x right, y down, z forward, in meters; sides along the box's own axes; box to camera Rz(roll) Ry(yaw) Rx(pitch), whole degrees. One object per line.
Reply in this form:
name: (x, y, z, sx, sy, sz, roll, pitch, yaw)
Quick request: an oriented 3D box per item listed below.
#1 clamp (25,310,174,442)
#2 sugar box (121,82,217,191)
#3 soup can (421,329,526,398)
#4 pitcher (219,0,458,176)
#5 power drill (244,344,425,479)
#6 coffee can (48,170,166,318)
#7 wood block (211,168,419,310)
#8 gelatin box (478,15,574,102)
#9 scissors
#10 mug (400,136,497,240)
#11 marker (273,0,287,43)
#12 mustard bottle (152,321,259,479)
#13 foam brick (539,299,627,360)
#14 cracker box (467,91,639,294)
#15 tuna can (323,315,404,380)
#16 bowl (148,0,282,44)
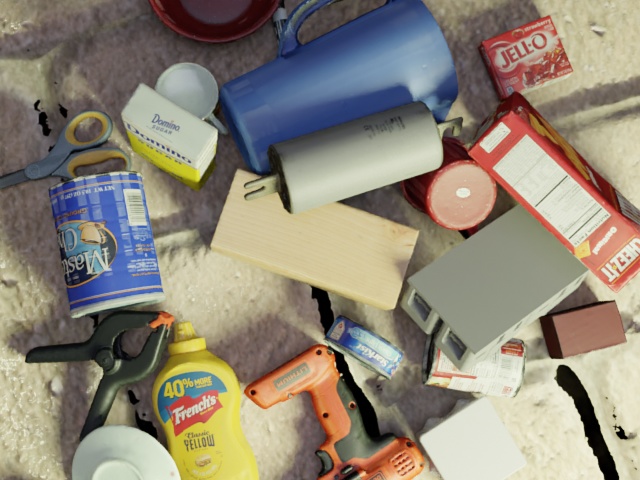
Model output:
clamp: (-0.237, 0.125, 1.159, 0.120, 0.039, 0.171, 45, 98, -2)
sugar box: (-0.157, -0.104, 1.128, 0.093, 0.176, 0.048, 32, 83, 0)
soup can: (0.169, 0.134, 1.179, 0.102, 0.068, 0.068, 10, 84, -3)
pitcher: (0.014, -0.174, 1.162, 0.242, 0.145, 0.149, -24, 63, -7)
power drill: (-0.004, 0.223, 1.168, 0.184, 0.057, 0.187, -32, 90, -9)
coffee can: (-0.230, 0.005, 1.151, 0.102, 0.103, 0.140, -11, 85, -4)
wood block: (-0.008, 0.001, 1.171, 0.206, 0.090, 0.091, 19, 84, -2)
gelatin box: (0.237, -0.209, 1.235, 0.089, 0.030, 0.073, -21, 85, -6)
scissors: (-0.314, -0.096, 1.200, 0.201, 0.016, 0.096, -2, 83, -4)
mug: (0.148, -0.050, 1.178, 0.093, 0.081, 0.117, -23, 112, -4)
marker: (-0.041, -0.234, 1.227, 0.020, 0.020, 0.121, -11, 85, -5)
mustard bottle: (-0.131, 0.184, 1.161, 0.096, 0.058, 0.191, -13, 85, 9)
foam brick: (0.295, 0.100, 1.197, 0.078, 0.053, 0.051, -13, 85, -5)
cracker box: (0.262, -0.058, 1.146, 0.213, 0.164, 0.072, 43, 109, -1)
tuna can: (0.048, 0.117, 1.165, 0.086, 0.086, 0.033, 31, 82, 0)
bowl: (-0.118, -0.294, 1.210, 0.162, 0.055, 0.162, 0, 84, -3)
